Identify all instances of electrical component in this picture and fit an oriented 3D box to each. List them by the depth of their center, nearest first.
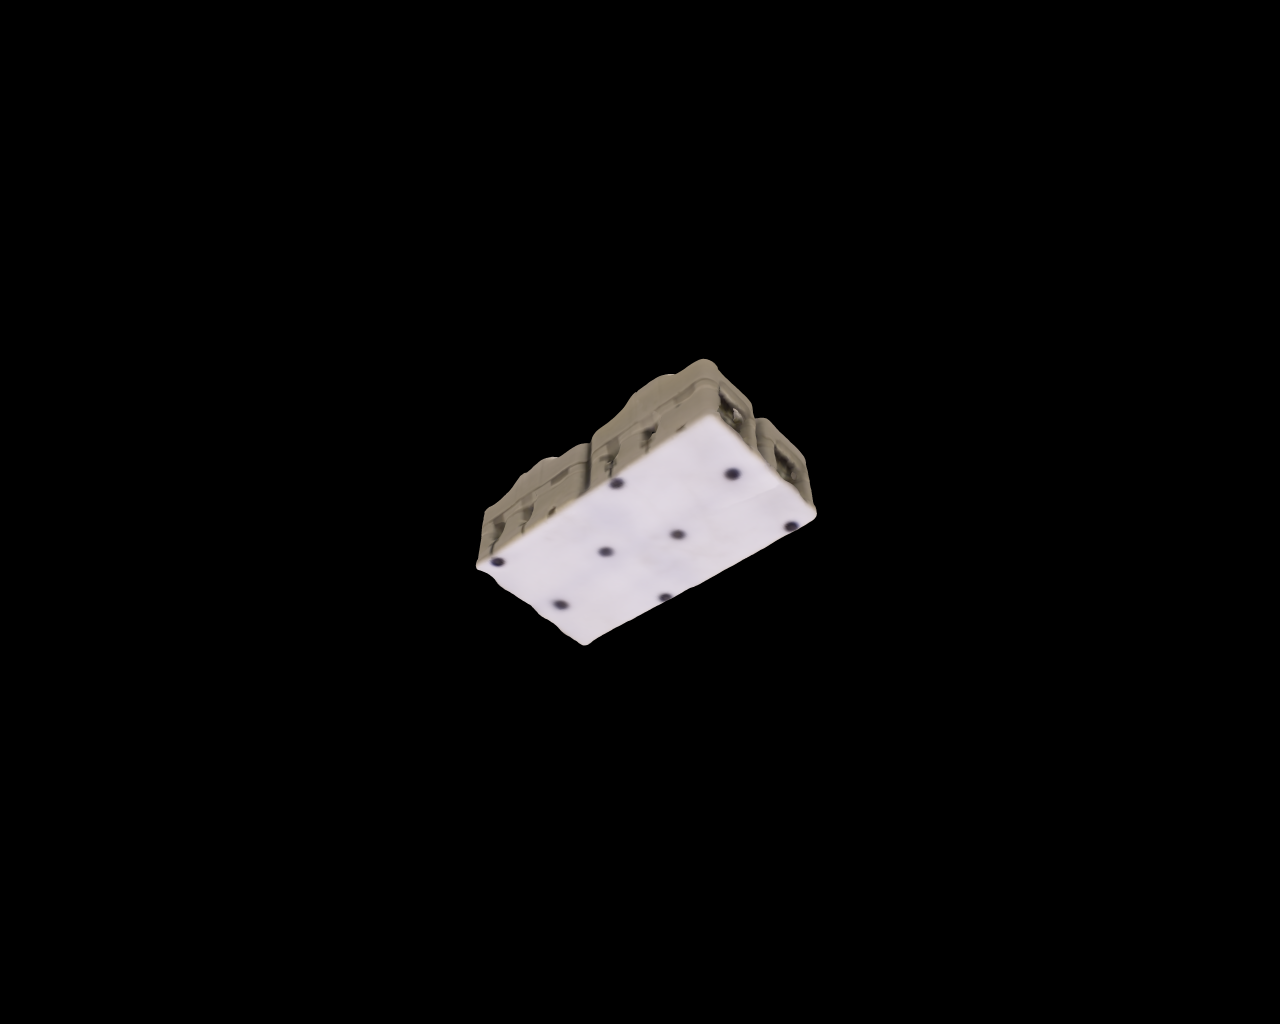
[{"bbox_3d":[0.001,-0.003,0.650,0.186,0.060,0.105,-32,-54,27],"label":"electrical component"}]
